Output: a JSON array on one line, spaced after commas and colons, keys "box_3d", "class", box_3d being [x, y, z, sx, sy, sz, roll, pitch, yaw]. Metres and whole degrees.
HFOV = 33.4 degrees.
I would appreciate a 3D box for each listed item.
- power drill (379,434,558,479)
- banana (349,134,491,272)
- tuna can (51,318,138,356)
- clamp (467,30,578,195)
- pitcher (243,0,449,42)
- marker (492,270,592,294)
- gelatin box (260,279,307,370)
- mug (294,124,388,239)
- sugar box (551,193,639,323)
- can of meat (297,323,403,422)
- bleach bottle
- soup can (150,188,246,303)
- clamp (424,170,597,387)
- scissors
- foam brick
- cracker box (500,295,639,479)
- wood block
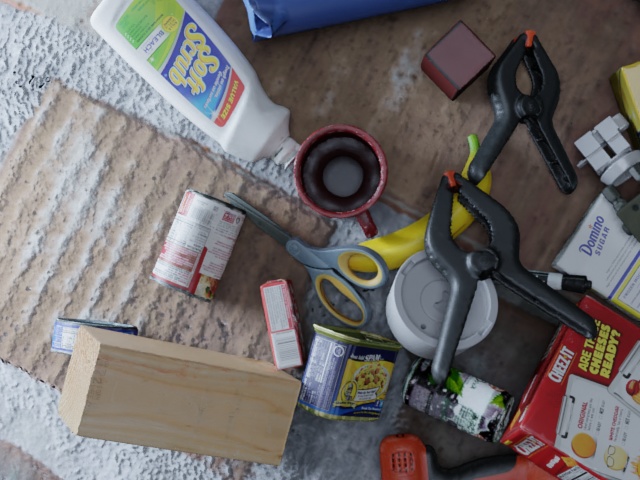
[{"box_3d": [0.156, 0.283, 1.079, 0.187, 0.057, 0.184, -5, 91, 1], "class": "power drill"}, {"box_3d": [0.111, -0.020, 1.105, 0.198, 0.037, 0.070, -42, 61, -2], "class": "banana"}, {"box_3d": [-0.229, 0.101, 1.089, 0.086, 0.086, 0.034, 6, 87, 3], "class": "tuna can"}, {"box_3d": [0.199, -0.128, 1.090, 0.120, 0.039, 0.171, -4, 83, -24], "class": "clamp"}, {"box_3d": [0.033, -0.292, 1.078, 0.243, 0.145, 0.149, -9, 100, -1], "class": "pitcher"}, {"box_3d": [0.214, 0.039, 1.082, 0.121, 0.020, 0.020, 6, 88, 25], "class": "marker"}, {"box_3d": [-0.036, 0.084, 1.087, 0.030, 0.073, 0.089, -11, 87, 2], "class": "gelatin box"}, {"box_3d": [0.028, -0.055, 1.084, 0.093, 0.081, 0.117, -30, 87, 1], "class": "mug"}, {"box_3d": [0.335, 0.036, 1.086, 0.176, 0.048, 0.093, 34, 90, 7], "class": "sugar box"}, {"box_3d": [0.029, 0.134, 1.070, 0.058, 0.101, 0.084, 16, 92, 41], "class": "can of meat"}, {"box_3d": [-0.114, -0.173, 1.106, 0.251, 0.068, 0.102, 42, 91, 1], "class": "bleach bottle"}, {"box_3d": [-0.125, 0.005, 1.096, 0.068, 0.068, 0.102, 22, 89, 3], "class": "soup can"}, {"box_3d": [0.169, 0.028, 1.040, 0.164, 0.036, 0.210, -10, 71, -4], "class": "clamp"}, {"box_3d": [-0.007, 0.001, 1.100, 0.096, 0.016, 0.202, -42, 86, 30], "class": "scissors"}, {"box_3d": [0.139, -0.181, 1.086, 0.053, 0.078, 0.051, -44, 88, 2], "class": "foam brick"}, {"box_3d": [0.307, 0.182, 1.042, 0.214, 0.072, 0.164, 32, 62, 4], "class": "cracker box"}, {"box_3d": [-0.137, 0.152, 1.038, 0.205, 0.091, 0.090, 15, 90, -26], "class": "wood block"}]
